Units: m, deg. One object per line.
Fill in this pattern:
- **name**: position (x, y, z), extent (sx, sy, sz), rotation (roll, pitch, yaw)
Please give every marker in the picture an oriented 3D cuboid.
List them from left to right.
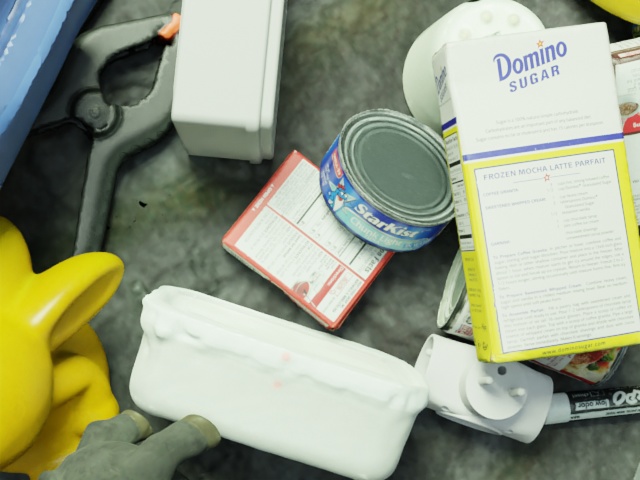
- **marker**: position (0.198, 0.100, 0.668), extent (0.121, 0.020, 0.020), rotation (-5, 85, -5)

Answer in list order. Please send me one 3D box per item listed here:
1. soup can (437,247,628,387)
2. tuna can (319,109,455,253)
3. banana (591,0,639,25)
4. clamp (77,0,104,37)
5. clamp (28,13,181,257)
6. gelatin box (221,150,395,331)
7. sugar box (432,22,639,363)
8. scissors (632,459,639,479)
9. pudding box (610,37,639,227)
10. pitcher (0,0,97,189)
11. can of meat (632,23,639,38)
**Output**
- **soup can**: position (0.130, 0.040, 0.644), extent (0.102, 0.068, 0.068), rotation (20, 83, -2)
- **tuna can**: position (0.043, -0.035, 0.640), extent (0.086, 0.034, 0.086), rotation (15, 50, -19)
- **banana**: position (0.168, -0.187, 0.659), extent (0.037, 0.070, 0.198), rotation (-25, 68, -19)
- **clamp**: position (-0.210, -0.134, 0.649), extent (0.210, 0.036, 0.164), rotation (-17, 87, -7)
- **clamp**: position (-0.148, -0.076, 0.644), extent (0.120, 0.039, 0.171), rotation (34, 77, -17)
- **gelatin box**: position (-0.004, 0.001, 0.656), extent (0.089, 0.030, 0.073), rotation (38, 81, 0)
- **sugar box**: position (0.121, -0.025, 0.588), extent (0.093, 0.048, 0.176), rotation (-8, 87, -6)
- **scissors**: position (0.158, 0.218, 0.655), extent (0.096, 0.016, 0.202), rotation (5, 84, -5)
- **pudding box**: position (0.220, -0.071, 0.652), extent (0.090, 0.039, 0.113), rotation (-13, 114, 1)
- **pitcher**: position (-0.203, -0.060, 0.522), extent (0.145, 0.149, 0.242), rotation (17, 69, -1)
- **can of meat**: position (0.253, -0.166, 0.680), extent (0.102, 0.057, 0.084), rotation (7, 86, -3)
